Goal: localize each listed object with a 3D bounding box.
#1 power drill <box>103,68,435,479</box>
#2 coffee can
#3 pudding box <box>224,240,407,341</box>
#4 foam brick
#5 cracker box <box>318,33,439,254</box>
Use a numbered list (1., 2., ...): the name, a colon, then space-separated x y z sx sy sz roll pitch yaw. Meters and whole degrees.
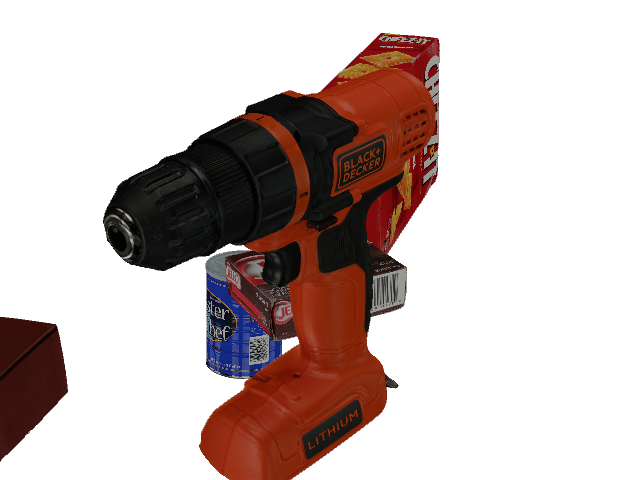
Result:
1. power drill: -0.019 0.025 0.499 0.057 0.188 0.184 29 40 34
2. coffee can: -0.099 0.096 1.396 0.103 0.140 0.103 2 20 -1
3. pudding box: -0.004 0.031 0.806 0.113 0.039 0.090 -11 25 -24
4. foam brick: -0.202 0.090 0.665 0.053 0.051 0.078 7 29 21
5. cracker box: 0.060 -0.093 1.034 0.072 0.164 0.213 8 28 18
